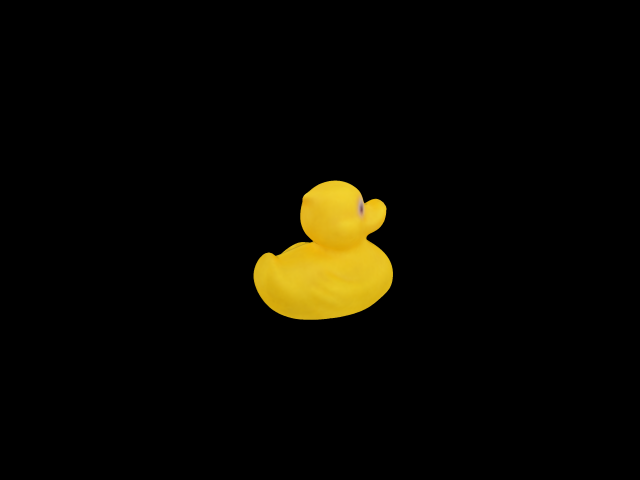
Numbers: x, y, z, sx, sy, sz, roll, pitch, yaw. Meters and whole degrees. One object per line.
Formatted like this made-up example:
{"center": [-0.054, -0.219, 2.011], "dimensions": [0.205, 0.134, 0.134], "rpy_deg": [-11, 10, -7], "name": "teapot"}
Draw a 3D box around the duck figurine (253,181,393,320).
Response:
{"center": [0.004, 0.001, 0.400], "dimensions": [0.105, 0.086, 0.077], "rpy_deg": [-13, 32, -22], "name": "duck figurine"}
